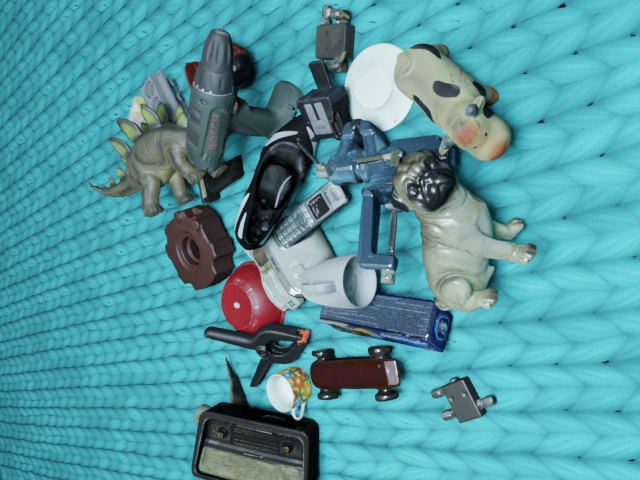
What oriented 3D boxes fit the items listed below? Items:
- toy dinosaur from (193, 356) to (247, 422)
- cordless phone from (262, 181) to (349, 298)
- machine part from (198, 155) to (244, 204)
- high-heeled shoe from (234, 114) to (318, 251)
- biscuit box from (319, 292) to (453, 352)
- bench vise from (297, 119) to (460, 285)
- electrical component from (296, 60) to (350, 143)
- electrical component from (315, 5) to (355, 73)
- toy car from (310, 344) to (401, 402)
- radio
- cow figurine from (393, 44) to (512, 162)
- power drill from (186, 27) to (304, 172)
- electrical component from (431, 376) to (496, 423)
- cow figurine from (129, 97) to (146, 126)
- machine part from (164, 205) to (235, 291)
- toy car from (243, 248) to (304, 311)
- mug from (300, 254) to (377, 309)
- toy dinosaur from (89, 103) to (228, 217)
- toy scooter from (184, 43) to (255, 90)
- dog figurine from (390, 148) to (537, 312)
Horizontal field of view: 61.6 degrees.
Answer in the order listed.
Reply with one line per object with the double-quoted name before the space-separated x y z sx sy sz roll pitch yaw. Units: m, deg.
"toy dinosaur" -0.181 0.464 1.112 0.192 0.131 0.404 18 102 19
"cordless phone" -0.002 -0.002 0.897 0.184 0.088 0.146 -39 72 32
"machine part" -0.203 -0.123 1.073 0.139 0.039 0.084 -23 74 42
"high-heeled shoe" -0.067 -0.101 0.867 0.086 0.145 0.248 25 102 -9
"biscuit box" 0.099 0.120 0.832 0.203 0.059 0.063 4 67 40
"bench vise" 0.084 -0.057 0.773 0.224 0.128 0.240 2 79 20
"electrical component" 0.006 -0.216 0.843 0.075 0.048 0.119 9 132 40
"electrical component" 0.022 -0.315 0.843 0.078 0.045 0.102 20 110 35
"toy car" 0.059 0.222 0.901 0.202 0.053 0.089 -17 76 44
"radio" -0.118 0.390 1.005 0.230 0.073 0.131 6 91 14
"cow figurine" 0.169 -0.178 0.690 0.195 0.127 0.085 53 129 22
"power drill" -0.121 -0.222 0.877 0.086 0.207 0.231 37 122 23
"electrical component" 0.212 0.233 0.794 0.094 0.021 0.063 -34 75 39
"cow figurine" -0.367 -0.221 1.173 0.098 0.068 0.167 -41 68 43
"machine part" -0.254 0.019 1.114 0.180 0.056 0.179 17 117 36
"toy car" -0.089 0.036 0.991 0.073 0.056 0.202 -40 71 37
"mug" 0.014 0.069 0.820 0.107 0.109 0.080 -9 97 45
"toy dinosaur" -0.330 -0.154 1.071 0.471 0.105 0.198 -27 87 36
"toy scooter" -0.202 -0.314 1.016 0.184 0.075 0.135 -46 67 40
"dog figurine" 0.148 -0.006 0.687 0.190 0.121 0.172 31 106 -9
